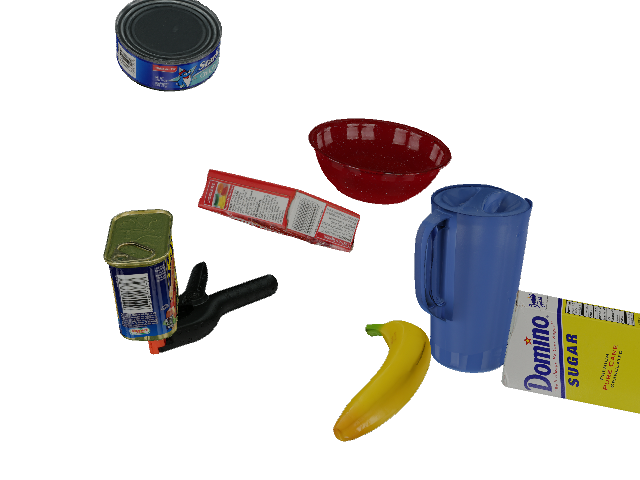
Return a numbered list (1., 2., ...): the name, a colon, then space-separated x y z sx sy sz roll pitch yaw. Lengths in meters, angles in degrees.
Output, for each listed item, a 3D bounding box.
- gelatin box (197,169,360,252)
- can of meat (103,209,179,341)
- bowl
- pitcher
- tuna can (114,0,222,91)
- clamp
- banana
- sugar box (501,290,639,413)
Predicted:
1. gelatin box: -0.026 -0.019 0.717 0.073 0.030 0.089 15 -2 32
2. can of meat: -0.159 0.031 0.970 0.057 0.084 0.102 -4 28 -3
3. bowl: 0.063 -0.085 1.204 0.162 0.055 0.162 6 27 -3
4. pitcher: 0.201 0.054 1.444 0.149 0.243 0.145 4 21 6
5. tuna can: -0.124 -0.161 0.870 0.086 0.086 0.034 0 -40 -10
6. clamp: -0.129 0.076 1.220 0.120 0.039 0.171 -1 29 28
7. banana: 0.061 0.115 0.930 0.070 0.037 0.197 -27 12 20
8. sugar box: 0.270 0.112 1.037 0.176 0.093 0.048 9 22 9
